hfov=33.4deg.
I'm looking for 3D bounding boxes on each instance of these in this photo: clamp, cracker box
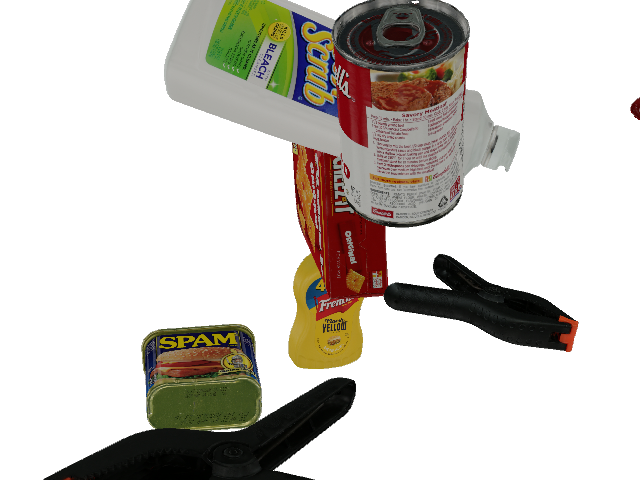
[{"bbox_3d":[0.155,0.056,0.987,0.172,0.039,0.120,19,30,17],"label":"clamp"},{"bbox_3d":[-0.045,0.124,0.576,0.209,0.036,0.165,-1,20,-13],"label":"clamp"},{"bbox_3d":[0.018,-0.051,1.169,0.072,0.164,0.214,-6,20,-7],"label":"cracker box"}]

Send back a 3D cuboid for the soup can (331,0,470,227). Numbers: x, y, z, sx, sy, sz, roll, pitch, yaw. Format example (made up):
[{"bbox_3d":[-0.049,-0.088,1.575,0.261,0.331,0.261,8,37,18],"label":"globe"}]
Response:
[{"bbox_3d":[0.043,-0.066,0.555,0.068,0.102,0.068,-3,42,3],"label":"soup can"}]

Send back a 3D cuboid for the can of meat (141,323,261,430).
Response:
[{"bbox_3d":[-0.103,0.120,0.923,0.102,0.057,0.084,-3,27,-8],"label":"can of meat"}]

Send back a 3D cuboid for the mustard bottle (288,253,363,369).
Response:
[{"bbox_3d":[0.012,0.069,1.363,0.096,0.192,0.058,-4,25,-19],"label":"mustard bottle"}]

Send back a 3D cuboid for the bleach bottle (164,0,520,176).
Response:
[{"bbox_3d":[0.021,-0.110,0.766,0.251,0.102,0.068,19,-19,4],"label":"bleach bottle"}]

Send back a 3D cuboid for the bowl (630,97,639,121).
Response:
[{"bbox_3d":[0.365,-0.096,0.970,0.162,0.055,0.162,-4,23,2],"label":"bowl"}]
